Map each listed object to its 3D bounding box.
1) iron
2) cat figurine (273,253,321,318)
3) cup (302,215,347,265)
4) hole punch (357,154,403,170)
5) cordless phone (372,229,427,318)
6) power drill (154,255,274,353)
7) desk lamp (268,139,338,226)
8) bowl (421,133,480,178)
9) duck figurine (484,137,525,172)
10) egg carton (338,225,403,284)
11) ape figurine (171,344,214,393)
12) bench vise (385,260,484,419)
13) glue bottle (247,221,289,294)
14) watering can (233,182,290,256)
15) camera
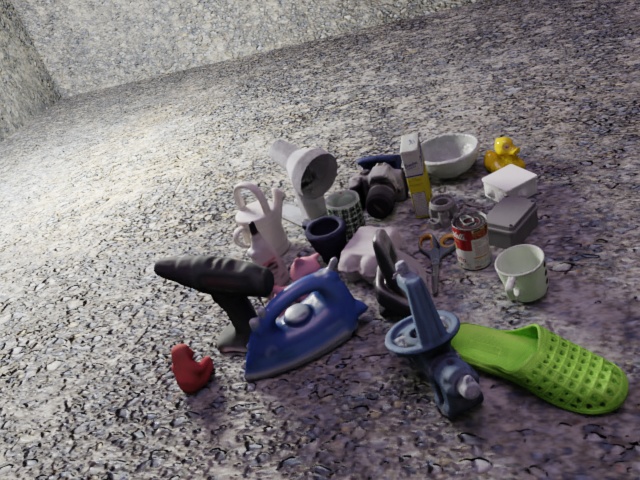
[{"bbox_3d":[-0.046,0.141,1.049,0.259,0.142,0.118,-30,34,-19],"label":"iron"},{"bbox_3d":[-0.046,0.083,1.159,0.128,0.118,0.067,-24,33,-10],"label":"cat figurine"},{"bbox_3d":[0.012,0.005,1.274,0.117,0.095,0.092,16,45,41],"label":"cup"},{"bbox_3d":[0.159,-0.200,1.519,0.108,0.091,0.101,-2,35,23],"label":"hole punch"},{"bbox_3d":[0.141,0.040,1.070,0.094,0.185,0.147,-8,33,15],"label":"cordless phone"},{"bbox_3d":[-0.185,0.116,1.091,0.229,0.209,0.075,-5,34,20],"label":"power drill"},{"bbox_3d":[-0.044,-0.141,1.411,0.118,0.214,0.202,-35,36,-26],"label":"desk lamp"},{"bbox_3d":[0.326,-0.204,1.459,0.167,0.075,0.167,-12,32,8],"label":"bowl"},{"bbox_3d":[0.448,-0.212,1.401,0.078,0.086,0.104,-35,36,-26],"label":"duck figurine"},{"bbox_3d":[0.109,0.028,1.214,0.107,0.069,0.150,4,38,31],"label":"egg carton"},{"bbox_3d":[-0.244,0.229,1.057,0.077,0.092,0.076,1,36,27],"label":"ape figurine"},{"bbox_3d":[0.178,0.141,0.865,0.122,0.220,0.206,-35,36,-25],"label":"bench vise"},{"bbox_3d":[-0.121,0.034,1.220,0.037,0.173,0.078,19,47,43],"label":"glue bottle"},{"bbox_3d":[-0.144,-0.057,1.350,0.100,0.194,0.173,-4,35,21],"label":"watering can"},{"bbox_3d":[0.134,-0.118,1.396,0.143,0.101,0.137,-5,34,19],"label":"camera"}]
